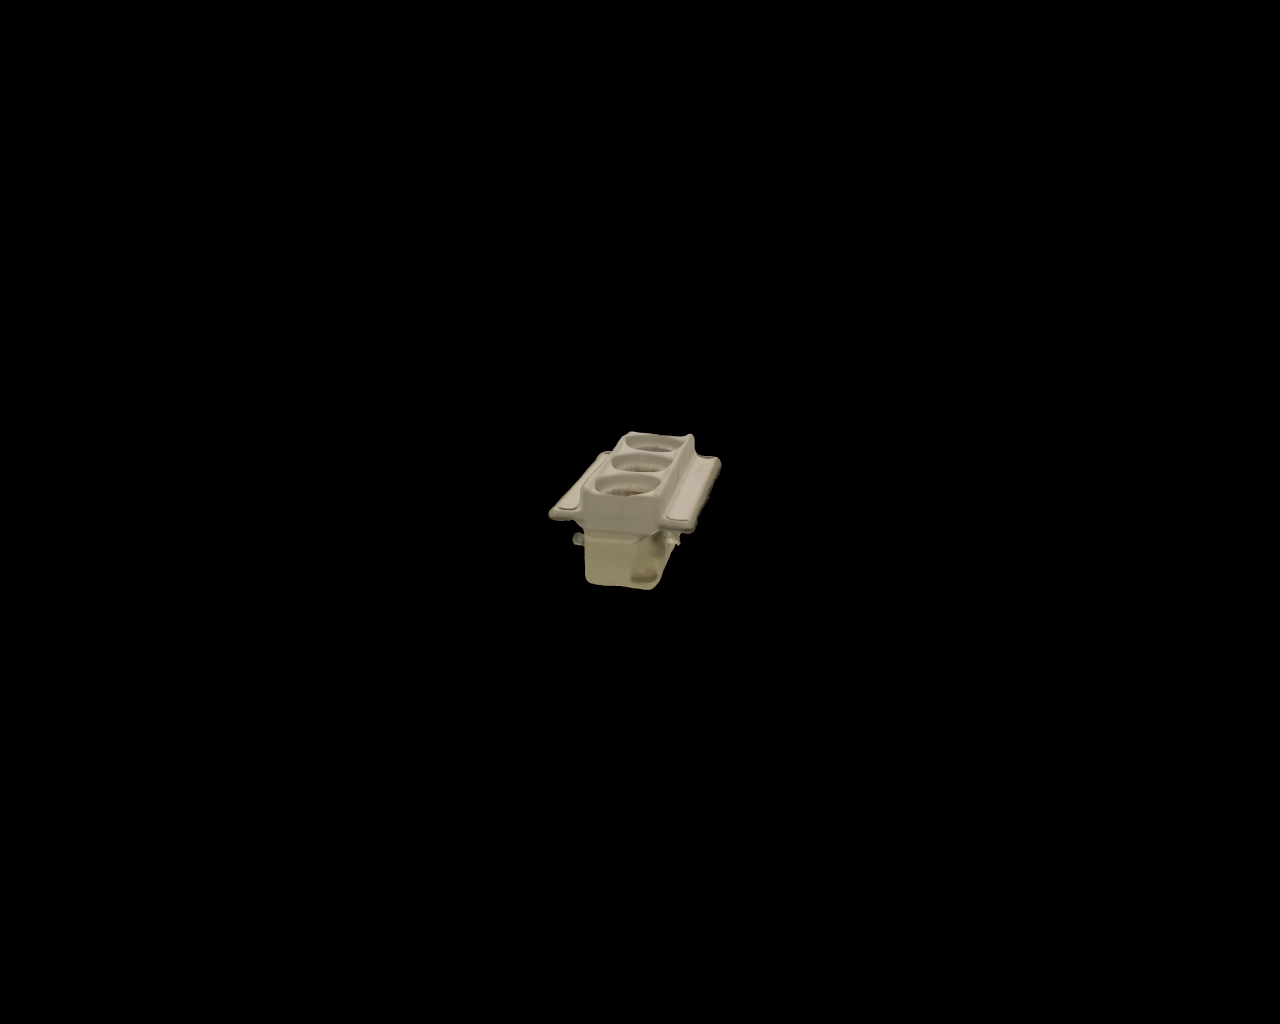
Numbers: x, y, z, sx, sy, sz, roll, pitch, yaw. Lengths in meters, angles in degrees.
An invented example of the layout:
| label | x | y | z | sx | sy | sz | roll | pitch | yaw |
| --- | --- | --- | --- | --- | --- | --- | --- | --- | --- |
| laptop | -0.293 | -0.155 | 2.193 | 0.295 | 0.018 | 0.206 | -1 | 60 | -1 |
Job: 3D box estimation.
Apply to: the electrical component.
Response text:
| label | x | y | z | sx | sy | sz | roll | pitch | yaw |
| --- | --- | --- | --- | --- | --- | --- | --- | --- | --- |
| electrical component | 0.001 | -0.003 | 0.650 | 0.079 | 0.063 | 0.121 | 4 | 21 | 11 |
